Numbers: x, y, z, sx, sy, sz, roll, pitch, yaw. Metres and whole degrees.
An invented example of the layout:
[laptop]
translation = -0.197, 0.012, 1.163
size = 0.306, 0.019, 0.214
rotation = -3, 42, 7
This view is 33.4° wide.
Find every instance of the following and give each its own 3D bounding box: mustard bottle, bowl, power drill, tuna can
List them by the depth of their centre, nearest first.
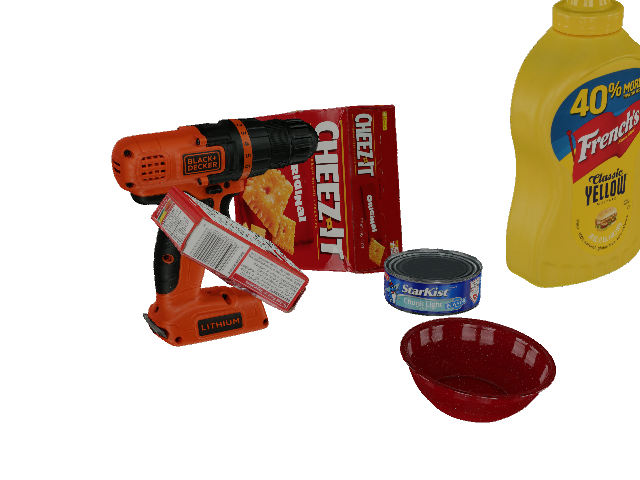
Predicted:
[mustard bottle]
translation = 0.161, -0.071, 0.658
size = 0.096, 0.192, 0.058
rotation = -17, 29, -24
[power drill]
translation = -0.085, -0.012, 0.921
size = 0.184, 0.188, 0.057
rotation = -10, 20, -26
[tuna can]
translation = 0.098, 0.036, 0.934
size = 0.086, 0.034, 0.086
rotation = 0, 18, 0
[bowl]
translation = 0.160, 0.142, 1.114
size = 0.162, 0.055, 0.162
rotation = 4, 25, -2

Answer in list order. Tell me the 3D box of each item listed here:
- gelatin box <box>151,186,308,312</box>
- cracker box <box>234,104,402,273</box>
[gelatin box]
translation = -0.059, 0.006, 0.688
size = 0.089, 0.030, 0.073
rotation = 32, 4, -29
[cracker box]
translation = -0.011, -0.052, 1.114
size = 0.071, 0.164, 0.214
rotation = -7, 6, -36
